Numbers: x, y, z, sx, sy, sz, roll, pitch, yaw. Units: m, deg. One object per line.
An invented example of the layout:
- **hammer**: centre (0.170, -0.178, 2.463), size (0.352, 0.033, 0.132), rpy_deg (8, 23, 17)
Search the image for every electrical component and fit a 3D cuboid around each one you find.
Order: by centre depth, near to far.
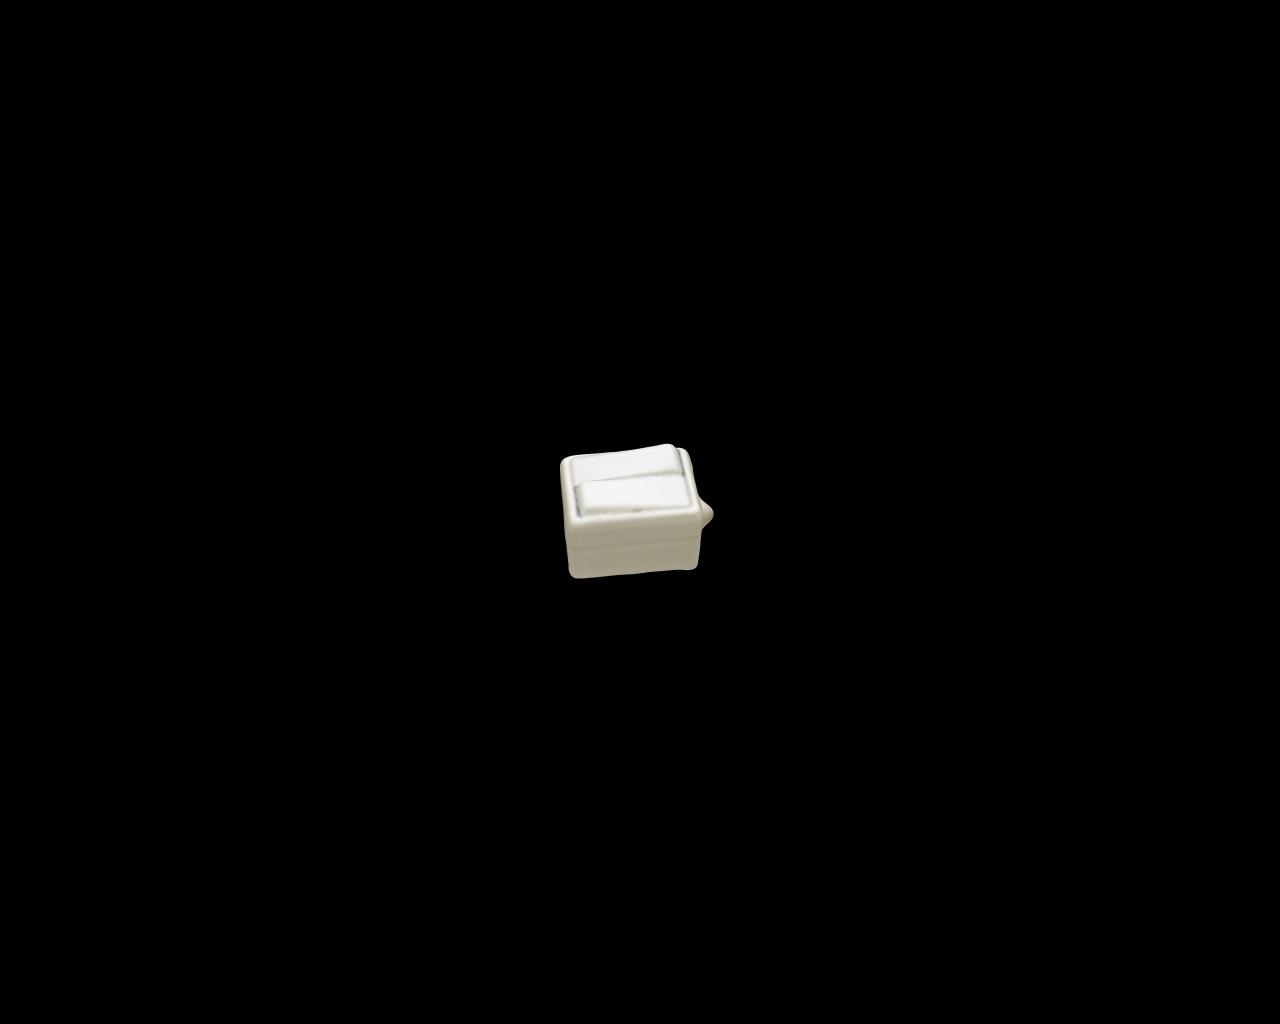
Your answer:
- **electrical component**: centre (0.001, -0.003, 0.650), size (0.096, 0.062, 0.061), rpy_deg (-4, -43, -4)
